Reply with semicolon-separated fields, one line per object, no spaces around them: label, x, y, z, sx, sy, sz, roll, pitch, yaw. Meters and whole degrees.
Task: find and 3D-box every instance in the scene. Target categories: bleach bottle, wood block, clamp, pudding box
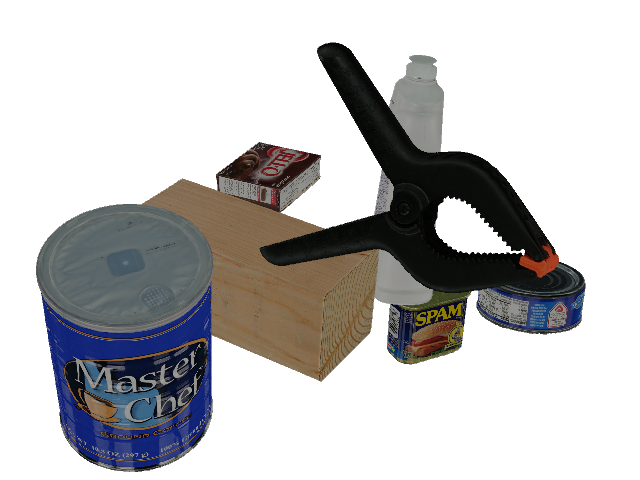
bleach bottle;0.093;-0.065;1.111;0.068;0.251;0.102;1;26;-8
wood block;-0.063;0.030;0.923;0.206;0.090;0.090;20;35;25
clamp;0.060;-0.034;0.711;0.210;0.165;0.036;19;19;26
pudding box;-0.063;-0.079;1.322;0.090;0.039;0.113;13;34;23

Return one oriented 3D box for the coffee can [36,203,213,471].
coffee can;-0.119;0.062;0.671;0.103;0.140;0.103;3;43;-3

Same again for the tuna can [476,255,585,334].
tuna can;0.172;0.043;0.870;0.086;0.034;0.086;2;22;-1

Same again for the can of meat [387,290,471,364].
can of meat;0.133;0.099;1.331;0.101;0.084;0.057;-12;30;-26
